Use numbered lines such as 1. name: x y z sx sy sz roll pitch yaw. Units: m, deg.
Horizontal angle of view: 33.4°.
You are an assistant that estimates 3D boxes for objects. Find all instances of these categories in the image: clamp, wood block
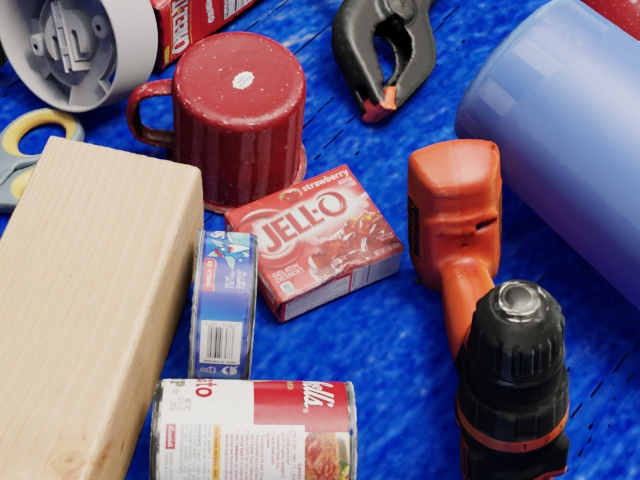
1. clamp: 0.056 -0.162 0.754 0.120 0.039 0.171 4 74 -20
2. wood block: -0.133 0.057 0.567 0.091 0.090 0.206 12 56 3

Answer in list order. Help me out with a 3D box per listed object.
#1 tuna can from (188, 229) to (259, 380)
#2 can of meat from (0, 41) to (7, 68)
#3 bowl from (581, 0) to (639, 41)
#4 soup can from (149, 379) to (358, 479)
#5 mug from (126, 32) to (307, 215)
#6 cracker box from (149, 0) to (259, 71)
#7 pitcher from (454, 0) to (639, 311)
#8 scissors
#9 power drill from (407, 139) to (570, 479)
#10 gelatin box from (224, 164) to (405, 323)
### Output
1. tuna can: -0.053 0.038 0.590 0.033 0.086 0.086 4 55 -5
2. can of meat: -0.268 -0.110 0.690 0.102 0.057 0.084 14 57 4
3. bowl: 0.268 -0.176 0.790 0.162 0.055 0.162 2 55 -3
4. soup can: -0.035 0.107 0.555 0.102 0.068 0.068 2 55 -4
5. mug: -0.063 -0.077 0.671 0.117 0.081 0.093 6 55 -1
6. cracker box: -0.099 -0.239 0.788 0.164 0.072 0.213 37 61 20
7. pitcher: 0.206 -0.034 0.620 0.243 0.145 0.149 43 19 13
8. scissors: -0.225 -0.037 0.667 0.201 0.016 0.096 -9 55 -13
9. power drill: 0.085 0.036 0.558 0.057 0.184 0.187 -6 47 0
10. gelatin box: -0.004 0.001 0.654 0.089 0.030 0.073 -22 60 -20
